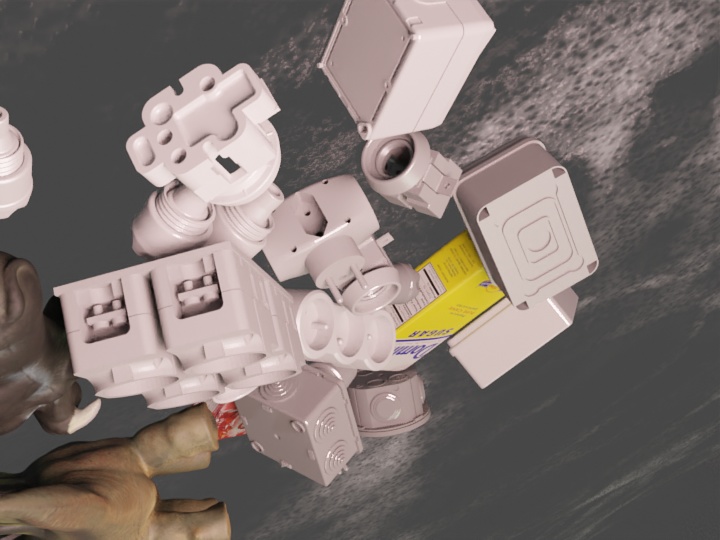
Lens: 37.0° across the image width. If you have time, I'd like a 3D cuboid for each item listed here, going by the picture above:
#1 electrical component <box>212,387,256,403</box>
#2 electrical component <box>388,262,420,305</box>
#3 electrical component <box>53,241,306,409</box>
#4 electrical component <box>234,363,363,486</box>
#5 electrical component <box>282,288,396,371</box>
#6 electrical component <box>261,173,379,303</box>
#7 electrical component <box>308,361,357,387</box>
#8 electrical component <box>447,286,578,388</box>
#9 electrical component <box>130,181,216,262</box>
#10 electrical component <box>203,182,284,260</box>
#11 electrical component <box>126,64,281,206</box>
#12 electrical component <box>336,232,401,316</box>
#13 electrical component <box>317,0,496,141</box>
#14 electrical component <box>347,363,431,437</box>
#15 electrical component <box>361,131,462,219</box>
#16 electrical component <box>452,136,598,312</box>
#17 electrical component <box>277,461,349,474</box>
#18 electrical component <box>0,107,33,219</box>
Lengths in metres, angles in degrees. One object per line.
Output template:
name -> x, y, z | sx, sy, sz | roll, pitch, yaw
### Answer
electrical component -> -0.104, 0.067, 0.815 | 0.048, 0.055, 0.066 | -21, 155, -20
electrical component -> 0.018, 0.012, 0.873 | 0.061, 0.035, 0.035 | -5, 146, -40
electrical component -> -0.105, 0.043, 0.690 | 0.105, 0.060, 0.186 | -15, 167, 4
electrical component -> -0.053, 0.119, 0.869 | 0.048, 0.100, 0.099 | -46, 141, -32
electrical component -> -0.038, 0.047, 0.858 | 0.074, 0.052, 0.138 | 2, 171, 34
electrical component -> -0.022, -0.015, 0.720 | 0.077, 0.079, 0.043 | -28, 157, -4
electrical component -> -0.032, 0.098, 0.945 | 0.040, 0.040, 0.078 | -50, 180, 37
electrical component -> 0.146, 0.048, 1.014 | 0.109, 0.056, 0.109 | -39, 180, 19
electrical component -> -0.106, -0.032, 0.636 | 0.043, 0.043, 0.062 | -2, 143, -47
electrical component -> -0.075, -0.030, 0.675 | 0.062, 0.043, 0.043 | -41, 154, 21
electrical component -> -0.077, -0.069, 0.581 | 0.078, 0.058, 0.057 | -33, 153, 6
electrical component -> 0.000, 0.000, 0.803 | 0.066, 0.055, 0.048 | -33, 156, 6
electrical component -> 0.024, -0.118, 0.592 | 0.061, 0.061, 0.096 | -15, 152, -31
electrical component -> 0.024, 0.122, 1.013 | 0.080, 0.051, 0.080 | -9, -167, 2
electrical component -> 0.032, -0.066, 0.713 | 0.055, 0.066, 0.048 | 34, 80, -55
electrical component -> 0.125, -0.036, 0.820 | 0.078, 0.057, 0.113 | -30, 127, -1
electrical component -> -0.038, 0.162, 1.018 | 0.052, 0.073, 0.138 | -43, 167, 13
electrical component -> -0.177, -0.055, 0.523 | 0.035, 0.035, 0.061 | -17, 151, -28
